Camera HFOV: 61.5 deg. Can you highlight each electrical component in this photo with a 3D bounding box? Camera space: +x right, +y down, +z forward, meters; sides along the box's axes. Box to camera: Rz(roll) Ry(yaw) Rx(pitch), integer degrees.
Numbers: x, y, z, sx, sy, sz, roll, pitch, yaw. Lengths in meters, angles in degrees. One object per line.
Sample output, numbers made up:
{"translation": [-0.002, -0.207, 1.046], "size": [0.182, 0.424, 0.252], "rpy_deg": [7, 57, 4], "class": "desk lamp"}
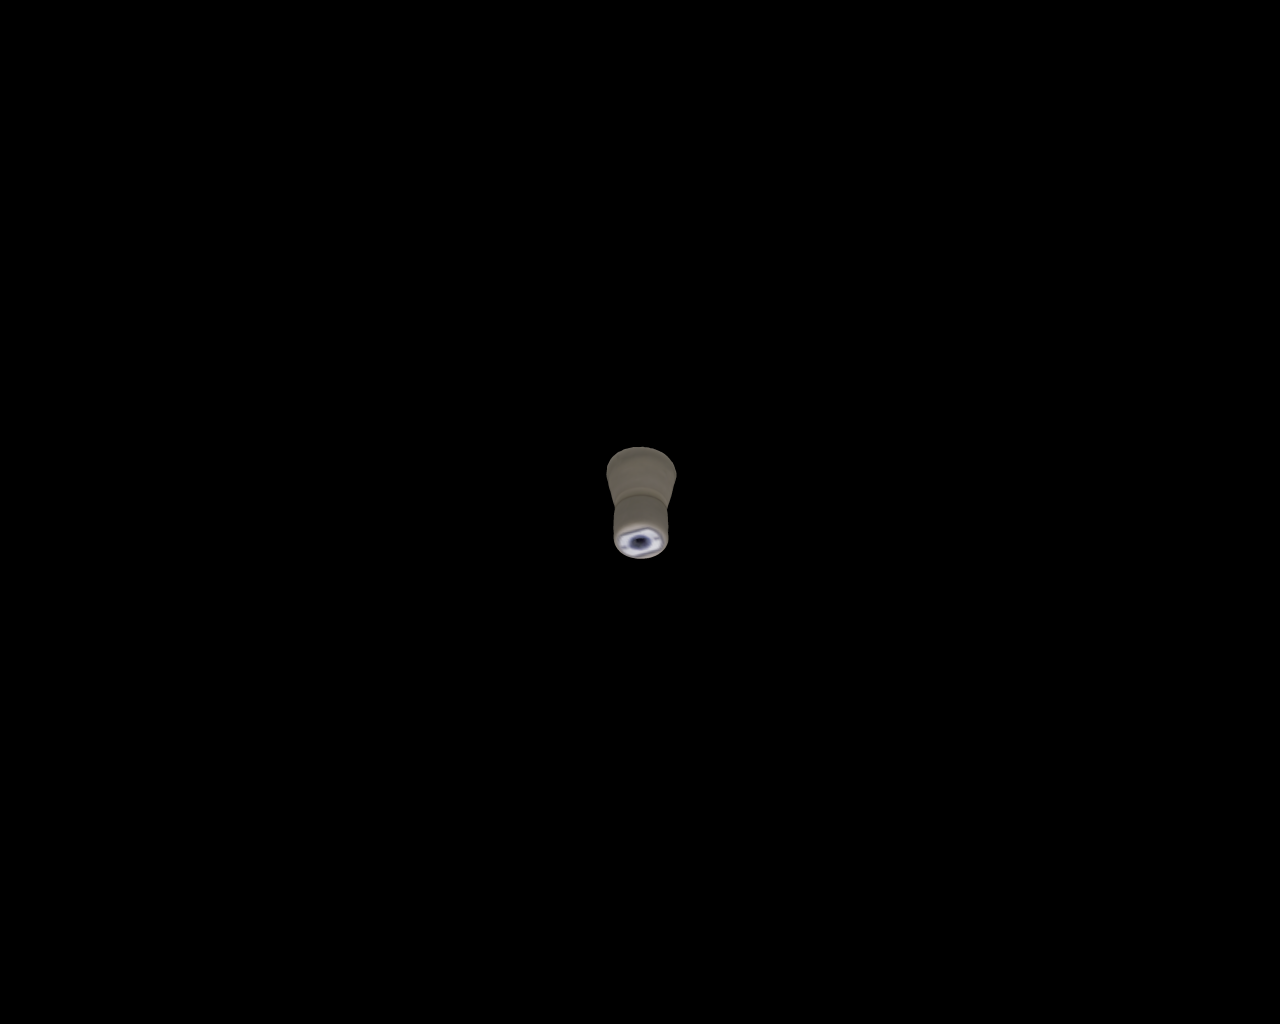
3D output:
{"translation": [0.001, -0.003, 0.650], "size": [0.044, 0.044, 0.065], "rpy_deg": [0, 45, 0], "class": "electrical component"}
